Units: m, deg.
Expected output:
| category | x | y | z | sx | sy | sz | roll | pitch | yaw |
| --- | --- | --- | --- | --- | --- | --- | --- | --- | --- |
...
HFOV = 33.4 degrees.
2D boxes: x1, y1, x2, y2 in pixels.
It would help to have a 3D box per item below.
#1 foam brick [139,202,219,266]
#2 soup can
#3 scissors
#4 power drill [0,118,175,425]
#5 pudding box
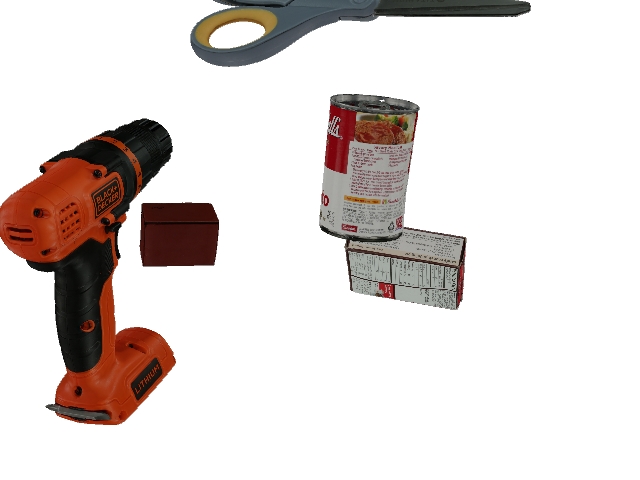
| category | x | y | z | sx | sy | sz | roll | pitch | yaw |
| --- | --- | --- | --- | --- | --- | --- | --- | --- | --- |
| foam brick | -0.149 | -0.007 | 1.123 | 0.078 | 0.051 | 0.053 | -1 | 24 | -13 |
| soup can | 0.037 | -0.056 | 0.819 | 0.068 | 0.102 | 0.068 | 5 | 16 | -2 |
| scissors | 0.009 | -0.125 | 0.617 | 0.202 | 0.096 | 0.016 | 19 | -28 | 25 |
| power drill | -0.150 | 0.020 | 0.757 | 0.057 | 0.188 | 0.184 | 4 | 25 | 22 |
| pudding box | 0.082 | 0.023 | 1.028 | 0.113 | 0.039 | 0.090 | 8 | -30 | 10 |
